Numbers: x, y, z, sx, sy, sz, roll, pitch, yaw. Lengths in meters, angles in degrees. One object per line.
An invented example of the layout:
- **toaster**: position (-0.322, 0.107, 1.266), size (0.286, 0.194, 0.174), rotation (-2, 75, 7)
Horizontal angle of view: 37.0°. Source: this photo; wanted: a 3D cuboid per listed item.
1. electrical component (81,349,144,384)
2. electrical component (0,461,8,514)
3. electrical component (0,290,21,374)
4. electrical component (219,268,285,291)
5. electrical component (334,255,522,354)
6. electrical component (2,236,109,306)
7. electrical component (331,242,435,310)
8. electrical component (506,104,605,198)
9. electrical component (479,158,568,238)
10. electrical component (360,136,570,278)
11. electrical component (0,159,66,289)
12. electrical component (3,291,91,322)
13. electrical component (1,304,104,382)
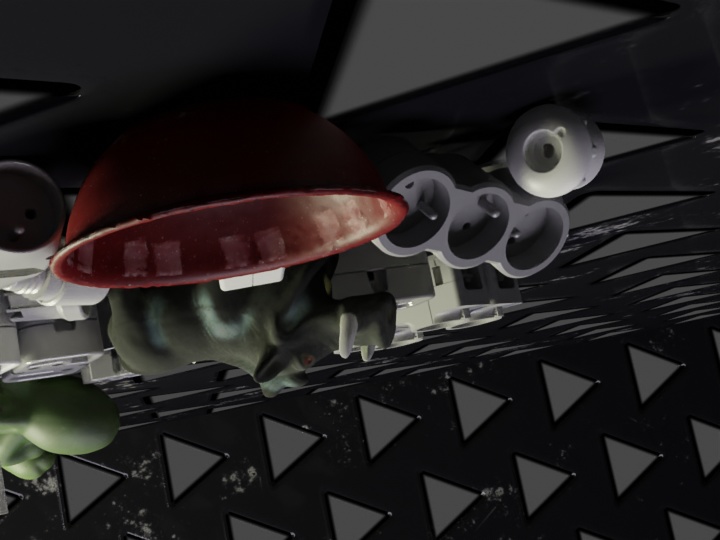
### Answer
- **electrical component**: position (-0.206, 0.063, 0.912), size (0.066, 0.055, 0.048), rotation (-11, 171, -4)
- **electrical component**: position (-0.316, 0.111, 0.770), size (0.089, 0.150, 0.062), rotation (-5, 168, -36)
- **electrical component**: position (-0.264, 0.042, 0.701), size (0.054, 0.059, 0.095), rotation (-4, 168, -40)
- **electrical component**: position (-0.083, -0.017, 0.604), size (0.076, 0.047, 0.083), rotation (-10, 171, -8)
- **electrical component**: position (0.049, 0.034, 1.037), size (0.186, 0.060, 0.105), rotation (-19, 168, 39)
- **electrical component**: position (-0.178, 0.000, 0.614), size (0.040, 0.040, 0.078), rotation (-18, 169, 36)
- **electrical component**: position (0.000, 0.000, 0.771), size (0.095, 0.059, 0.054), rotation (-7, 170, -24)
- **electrical component**: position (0.110, -0.064, 0.573), size (0.048, 0.048, 0.062), rotation (-18, 176, 34)
- **electrical component**: position (0.090, -0.038, 0.679), size (0.080, 0.051, 0.080), rotation (-11, 171, -2)
- **electrical component**: position (0.044, -0.040, 0.592), size (0.138, 0.052, 0.073), rotation (9, -156, -38)
- **electrical component**: position (-0.183, -0.018, 0.489), size (0.079, 0.043, 0.077), rotation (-5, 169, -32)
- **electrical component**: position (-0.197, 0.013, 0.678), size (0.046, 0.040, 0.040), rotation (-6, 171, -2)
- **electrical component**: position (-0.217, 0.039, 0.743), size (0.054, 0.059, 0.095), rotation (-6, 169, -31)
